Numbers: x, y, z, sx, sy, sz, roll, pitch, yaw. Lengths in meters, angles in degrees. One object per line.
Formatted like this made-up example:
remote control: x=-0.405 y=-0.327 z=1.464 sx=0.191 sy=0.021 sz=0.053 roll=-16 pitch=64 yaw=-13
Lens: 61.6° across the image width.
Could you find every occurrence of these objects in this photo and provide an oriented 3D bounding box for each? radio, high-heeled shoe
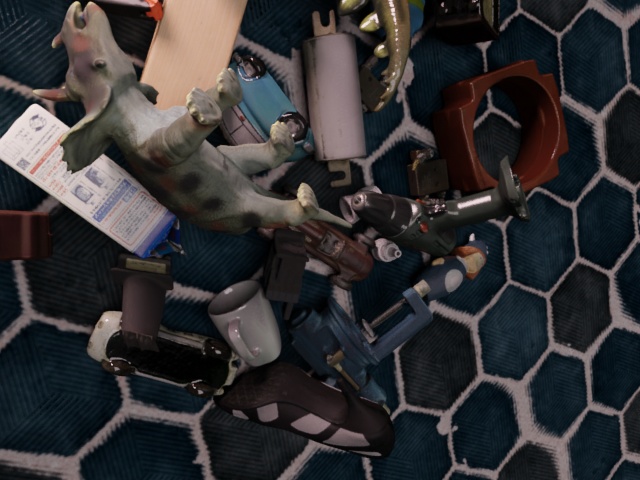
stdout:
radio: x=0.217 y=-0.415 z=0.788 sx=0.131 sy=0.073 sz=0.229 roll=-17 pitch=105 yaw=-60
high-heeled shoe: x=-0.022 y=0.245 z=0.742 sx=0.145 sy=0.249 sz=0.086 roll=62 pitch=34 yaw=-24

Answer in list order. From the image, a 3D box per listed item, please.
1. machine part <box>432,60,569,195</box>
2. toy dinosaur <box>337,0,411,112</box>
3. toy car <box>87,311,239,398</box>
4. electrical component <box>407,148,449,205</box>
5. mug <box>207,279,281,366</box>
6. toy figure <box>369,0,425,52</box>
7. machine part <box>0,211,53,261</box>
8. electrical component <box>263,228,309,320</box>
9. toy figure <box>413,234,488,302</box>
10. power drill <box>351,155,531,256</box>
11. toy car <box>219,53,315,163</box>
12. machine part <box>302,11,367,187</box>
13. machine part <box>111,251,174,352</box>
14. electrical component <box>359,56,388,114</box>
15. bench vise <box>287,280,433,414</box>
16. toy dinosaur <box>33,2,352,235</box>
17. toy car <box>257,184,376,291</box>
machine part: x=0.293 y=-0.174 z=0.874 sx=0.201 sy=0.087 sz=0.201 roll=-24 pitch=106 yaw=-18
toy dinosaur: x=0.055 y=-0.400 z=0.690 sx=0.199 sy=0.105 sz=0.471 roll=-21 pitch=78 yaw=13
toy car: x=-0.204 y=0.153 z=0.719 sx=0.201 sy=0.056 sz=0.073 roll=24 pitch=88 yaw=-26
electrical component: x=0.172 y=-0.095 z=0.853 sx=0.078 sy=0.045 sz=0.102 roll=-6 pitch=98 yaw=-21
mug: x=-0.094 y=0.124 z=0.737 sx=0.081 sy=0.110 sz=0.107 roll=-25 pitch=114 yaw=4
toy figure: x=0.118 y=-0.359 z=0.782 sx=0.089 sy=0.082 sz=0.180 roll=7 pitch=86 yaw=-43
machine part: x=-0.379 y=-0.009 z=0.562 sx=0.179 sy=0.179 sz=0.056 roll=2 pitch=92 yaw=-23
electrical component: x=-0.051 y=0.051 z=0.736 sx=0.048 sy=0.075 sz=0.119 roll=11 pitch=122 yaw=-13
toy figure: x=0.225 y=0.048 z=0.889 sx=0.154 sy=0.058 sz=0.064 roll=-30 pitch=145 yaw=-19
power drill: x=0.181 y=-0.043 z=0.765 sx=0.231 sy=0.207 sz=0.086 roll=29 pitch=43 yaw=-52
toy car: x=-0.082 y=-0.159 z=0.711 sx=0.103 sy=0.109 sz=0.161 roll=-38 pitch=101 yaw=4
machine part: x=0.021 y=-0.197 z=0.761 sx=0.079 sy=0.079 sz=0.243 roll=-11 pitch=99 yaw=-22
machine part: x=-0.223 y=0.073 z=0.675 sx=0.084 sy=0.139 sz=0.039 roll=12 pitch=136 yaw=-28
electrical component: x=0.068 y=-0.226 z=0.807 sx=0.063 sy=0.021 sz=0.094 roll=42 pitch=80 yaw=-21
bench vise: x=0.077 y=0.157 z=0.794 sx=0.240 sy=0.129 sz=0.223 roll=-38 pitch=94 yaw=3
toy dinosaur: x=-0.134 y=-0.077 z=0.621 sx=0.404 sy=0.192 sz=0.131 roll=46 pitch=34 yaw=-42
toy car: x=-0.002 y=-0.002 z=0.789 sx=0.202 sy=0.053 sz=0.089 roll=35 pitch=86 yaw=-24
